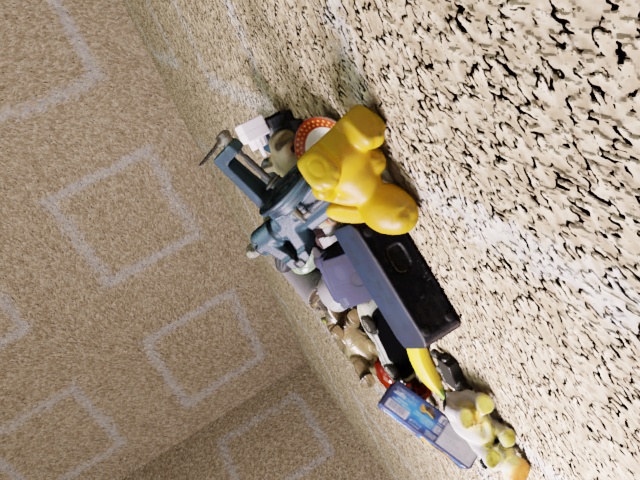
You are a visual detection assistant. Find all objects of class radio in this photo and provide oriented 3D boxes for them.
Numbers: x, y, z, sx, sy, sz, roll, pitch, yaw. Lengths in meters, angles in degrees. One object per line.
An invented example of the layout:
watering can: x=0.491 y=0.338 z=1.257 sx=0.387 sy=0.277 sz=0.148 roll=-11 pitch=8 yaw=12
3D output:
radio: x=0.118 y=0.058 z=0.846 sx=0.229 sy=0.073 sz=0.131 roll=58 pitch=167 yaw=2

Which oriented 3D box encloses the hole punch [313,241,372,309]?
hole punch: x=0.066 y=0.054 z=0.963 sx=0.092 sy=0.116 sz=0.142 roll=22 pitch=141 yaw=58

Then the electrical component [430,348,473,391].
electrical component: x=0.225 y=0.224 z=0.920 sx=0.063 sy=0.021 sz=0.094 roll=65 pitch=167 yaw=-22

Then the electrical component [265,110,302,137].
electrical component: x=-0.065 y=-0.205 z=1.024 sx=0.074 sy=0.048 sz=0.119 roll=64 pitch=169 yaw=-22

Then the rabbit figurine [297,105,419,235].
rabbit figurine: x=0.052 y=-0.068 z=0.723 sx=0.173 sy=0.122 sz=0.162 roll=41 pitch=162 yaw=-3

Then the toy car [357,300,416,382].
toy car: x=0.140 y=0.196 z=1.073 sx=0.201 sy=0.073 sz=0.056 roll=64 pitch=164 yaw=-17

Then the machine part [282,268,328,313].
machine part: x=-0.031 y=0.084 z=1.223 sx=0.243 sy=0.079 sz=0.079 roll=47 pitch=162 yaw=50

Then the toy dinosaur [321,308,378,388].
toy dinosaur: x=0.106 y=0.271 z=1.346 sx=0.470 sy=0.105 sz=0.199 roll=59 pitch=175 yaw=-19

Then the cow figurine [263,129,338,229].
cow figurine: x=-0.027 y=-0.109 z=0.960 sx=0.195 sy=0.085 sz=0.127 roll=60 pitch=147 yaw=-4

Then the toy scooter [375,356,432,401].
toy scooter: x=0.187 y=0.308 z=1.155 sx=0.184 sy=0.075 sz=0.135 roll=50 pitch=165 yaw=26

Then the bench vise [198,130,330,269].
bench vise: x=-0.083 y=-0.072 z=0.857 sx=0.240 sy=0.129 sz=0.224 roll=42 pitch=134 yaw=-18

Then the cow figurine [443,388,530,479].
cow figurine: x=0.261 y=0.314 z=0.861 sx=0.167 sy=0.068 sz=0.098 roll=56 pitch=165 yaw=-7

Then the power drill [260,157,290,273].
power drill: x=-0.079 y=-0.075 z=1.129 sx=0.207 sy=0.086 sz=0.231 roll=-113 pitch=34 yaw=-56

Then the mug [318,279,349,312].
mug: x=0.059 y=0.077 z=1.082 sx=0.080 sy=0.107 sz=0.109 roll=25 pitch=-132 yaw=-31

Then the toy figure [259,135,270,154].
toy figure: x=-0.113 y=-0.222 z=1.159 sx=0.057 sy=0.064 sz=0.155 roll=24 pitch=-175 yaw=-29

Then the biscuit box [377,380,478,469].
biscuit box: x=0.210 y=0.356 z=1.040 sx=0.203 sy=0.059 sz=0.062 roll=35 pitch=162 yaw=12

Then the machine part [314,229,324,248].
machine part: x=-0.003 y=-0.004 z=1.226 sx=0.179 sy=0.056 sz=0.179 roll=56 pitch=166 yaw=21
